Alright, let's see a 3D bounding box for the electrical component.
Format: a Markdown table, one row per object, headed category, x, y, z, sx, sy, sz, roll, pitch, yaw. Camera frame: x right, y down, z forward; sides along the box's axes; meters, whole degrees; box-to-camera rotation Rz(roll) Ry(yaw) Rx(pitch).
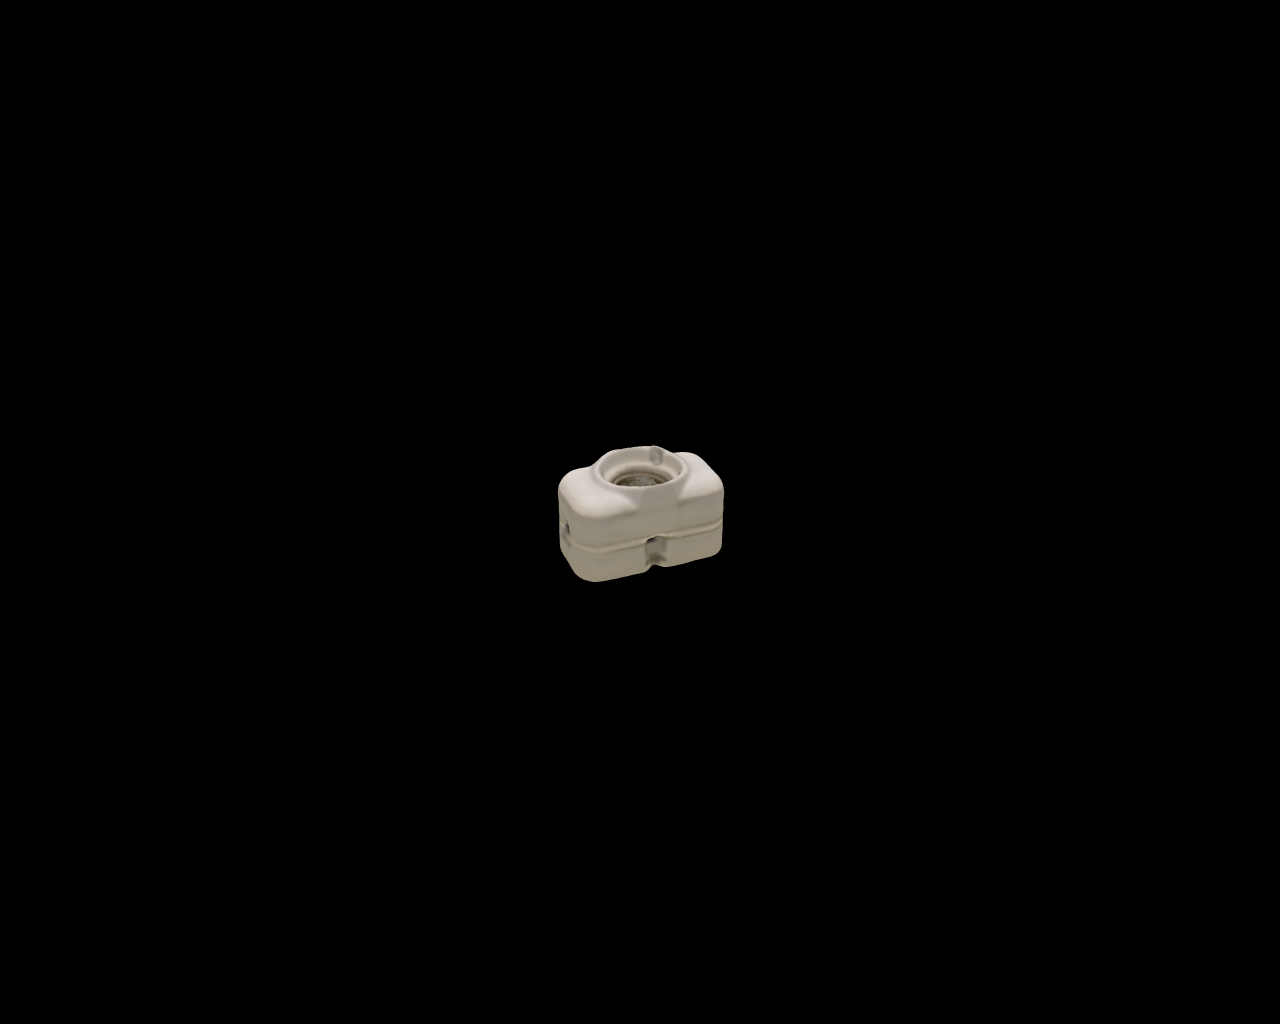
| category | x | y | z | sx | sy | sz | roll | pitch | yaw |
| --- | --- | --- | --- | --- | --- | --- | --- | --- | --- |
| electrical component | 0.001 | -0.003 | 0.650 | 0.095 | 0.059 | 0.054 | -11 | 32 | -18 |
